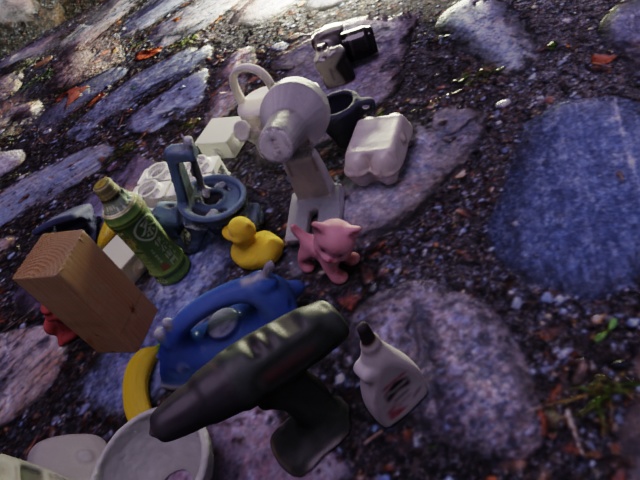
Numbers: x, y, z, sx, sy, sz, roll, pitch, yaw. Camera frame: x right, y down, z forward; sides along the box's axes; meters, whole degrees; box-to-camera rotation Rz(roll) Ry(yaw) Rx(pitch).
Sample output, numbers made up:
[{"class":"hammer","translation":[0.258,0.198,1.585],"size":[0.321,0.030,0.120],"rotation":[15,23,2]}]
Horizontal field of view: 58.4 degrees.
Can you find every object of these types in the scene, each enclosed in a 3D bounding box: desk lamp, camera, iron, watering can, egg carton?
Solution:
[{"class":"desk lamp","translation":[-0.033,-0.137,0.954],"size":[0.117,0.214,0.203],"rotation":[-12,44,17]},{"class":"camera","translation":[0.056,-0.431,1.283],"size":[0.136,0.101,0.143],"rotation":[-15,44,14]},{"class":"iron","translation":[-0.142,0.123,0.809],"size":[0.258,0.142,0.118],"rotation":[-26,42,2]},{"class":"watering can","translation":[-0.112,-0.255,1.126],"size":[0.100,0.195,0.172],"rotation":[-16,43,13]},{"class":"egg carton","translation":[0.105,-0.162,1.016],"size":[0.107,0.070,0.150],"rotation":[-2,48,25]}]

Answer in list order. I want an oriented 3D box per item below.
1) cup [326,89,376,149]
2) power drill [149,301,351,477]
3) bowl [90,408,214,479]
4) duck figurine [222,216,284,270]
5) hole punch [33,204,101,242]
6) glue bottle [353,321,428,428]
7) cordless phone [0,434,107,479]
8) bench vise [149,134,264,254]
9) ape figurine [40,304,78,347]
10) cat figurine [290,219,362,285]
[{"class":"cup","translation":[0.057,-0.224,1.083],"size":[0.117,0.095,0.091],"rotation":[-7,46,22]},{"class":"power drill","translation":[-0.051,0.182,0.653],"size":[0.230,0.209,0.075],"rotation":[-40,43,-14]},{"class":"bowl","translation":[-0.197,0.298,0.714],"size":[0.167,0.075,0.167],"rotation":[-14,44,14]},{"class":"duck figurine","translation":[-0.117,-0.002,0.961],"size":[0.104,0.086,0.077],"rotation":[4,51,30]},{"class":"hole punch","translation":[-0.530,-0.033,1.199],"size":[0.108,0.091,0.101],"rotation":[-22,42,6]},{"class":"glue bottle","translation":[0.071,0.146,0.652],"size":[0.078,0.174,0.037],"rotation":[-41,44,-14]},{"class":"cordless phone","translation":[-0.340,0.288,0.715],"size":[0.094,0.185,0.147],"rotation":[-36,43,-9]},{"class":"bench vise","translation":[-0.227,-0.070,0.983],"size":[0.207,0.220,0.121],"rotation":[-24,42,4]},{"class":"ape figurine","translation":[-0.448,0.132,0.995],"size":[0.077,0.092,0.076],"rotation":[4,51,30]},{"class":"cat figurine","translation":[0.008,0.003,0.867],"size":[0.127,0.118,0.067],"rotation":[15,57,37]}]
